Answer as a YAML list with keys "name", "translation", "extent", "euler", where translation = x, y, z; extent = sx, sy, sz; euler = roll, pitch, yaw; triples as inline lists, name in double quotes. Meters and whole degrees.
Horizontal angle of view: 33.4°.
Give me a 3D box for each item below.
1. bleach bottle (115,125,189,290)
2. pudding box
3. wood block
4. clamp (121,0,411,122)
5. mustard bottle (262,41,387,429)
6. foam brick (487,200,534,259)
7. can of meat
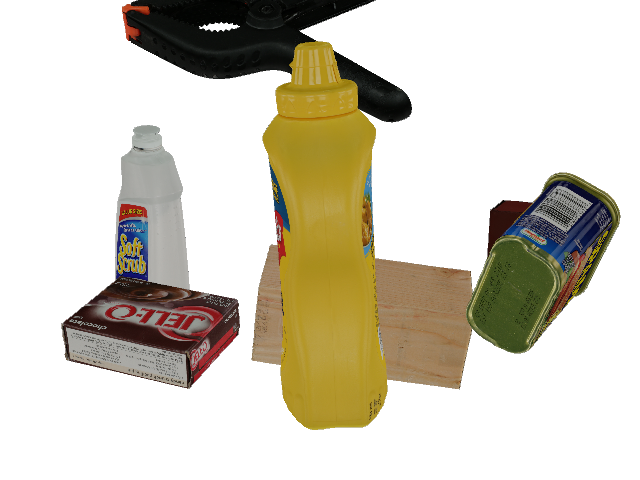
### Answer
- name: "bleach bottle"
  translation: [-0.187, -0.004, 1.161]
  extent: [0.067, 0.251, 0.103]
  euler: [-19, 32, -36]
- name: "pudding box"
  translation: [-0.133, 0.071, 0.845]
  extent: [0.114, 0.039, 0.090]
  euler: [8, 25, 19]
- name: "wood block"
  translation: [0.042, 0.075, 1.064]
  extent: [0.206, 0.090, 0.090]
  euler: [8, 28, 2]
- name: "clamp"
  translation: [-0.032, -0.140, 0.737]
  extent: [0.210, 0.164, 0.036]
  euler: [-2, -42, -2]
- name: "mustard bottle"
  translation: [0.003, -0.006, 0.554]
  extent: [0.058, 0.192, 0.096]
  euler: [-3, 19, 2]
- name: "foam brick"
  translation: [0.175, 0.008, 0.924]
  extent: [0.053, 0.078, 0.051]
  euler: [6, 15, 21]
- name: "can of meat"
  translation: [0.149, 0.018, 0.725]
  extent: [0.057, 0.102, 0.083]
  euler: [34, 49, 19]
